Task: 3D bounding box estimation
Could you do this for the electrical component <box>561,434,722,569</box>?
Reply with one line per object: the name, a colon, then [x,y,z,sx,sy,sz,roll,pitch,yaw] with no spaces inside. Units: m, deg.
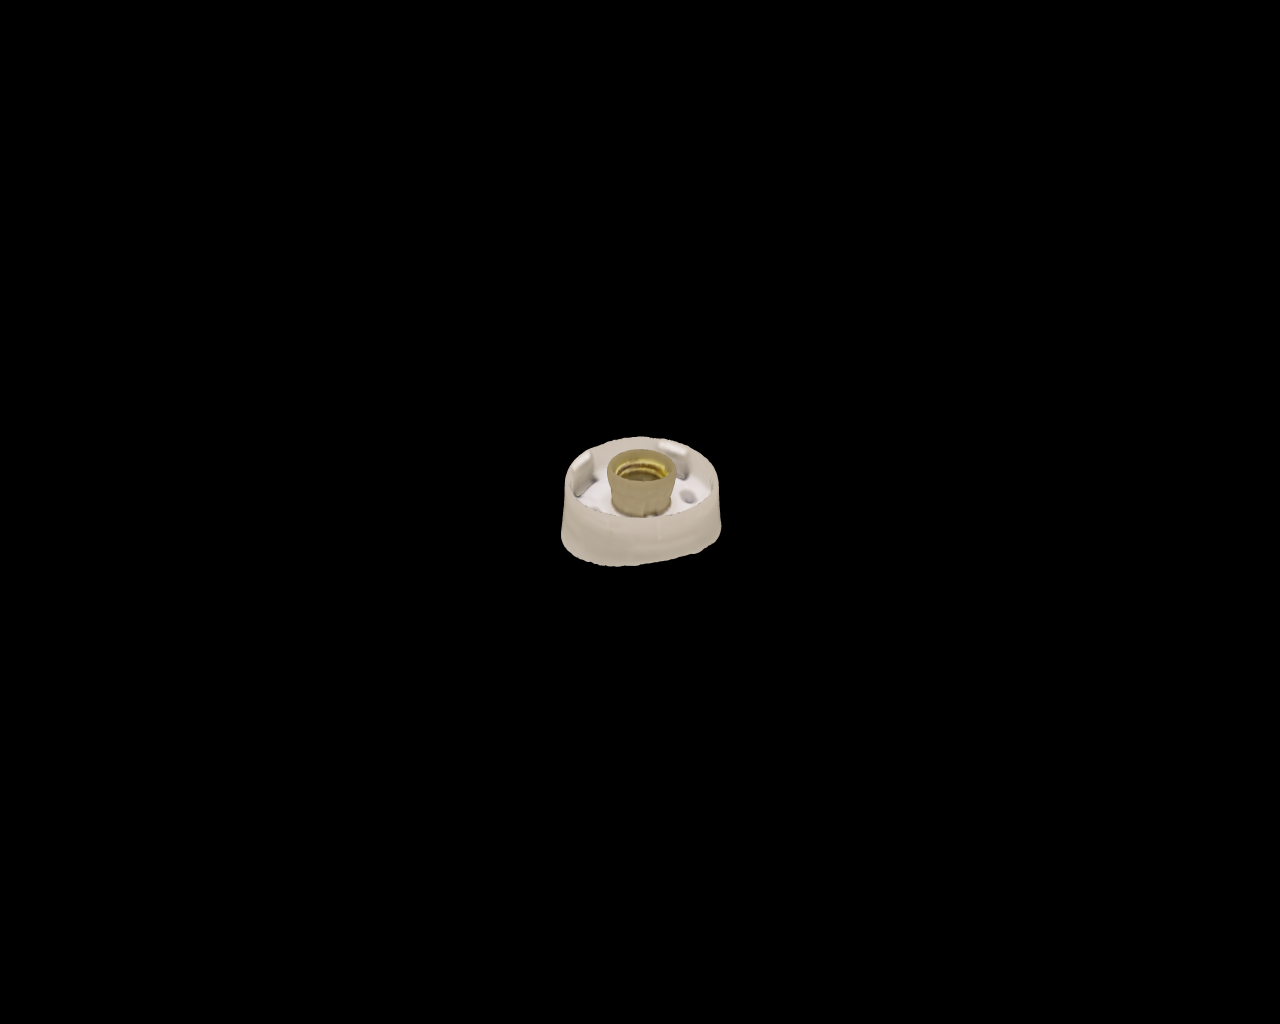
electrical component: [0.001,-0.003,0.650,0.099,0.064,0.099,0,36,0]
